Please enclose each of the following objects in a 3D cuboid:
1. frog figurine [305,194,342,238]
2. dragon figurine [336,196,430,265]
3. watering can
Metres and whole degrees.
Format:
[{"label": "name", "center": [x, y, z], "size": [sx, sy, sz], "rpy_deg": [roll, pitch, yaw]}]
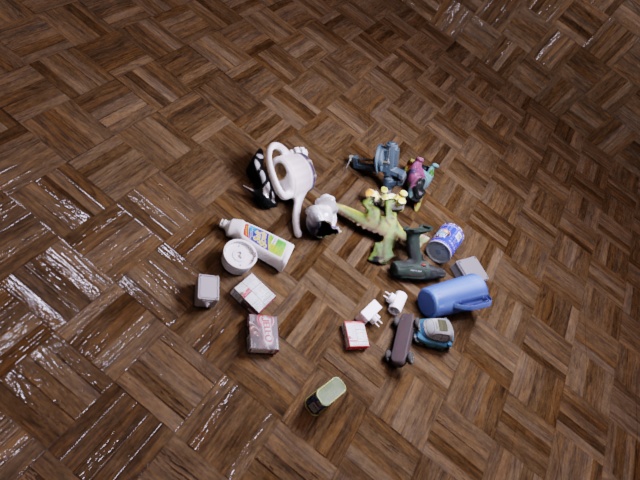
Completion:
[{"label": "frog figurine", "center": [0.006, -0.092, 1.835], "size": [0.137, 0.120, 0.163], "rpy_deg": [16, 46, -34]}, {"label": "dragon figurine", "center": [0.212, -0.028, 1.917], "size": [0.410, 0.120, 0.247], "rpy_deg": [2, 63, -16]}, {"label": "watering can", "center": [-0.094, -0.192, 1.863], "size": [0.227, 0.103, 0.347], "rpy_deg": [-26, 97, -56]}]
